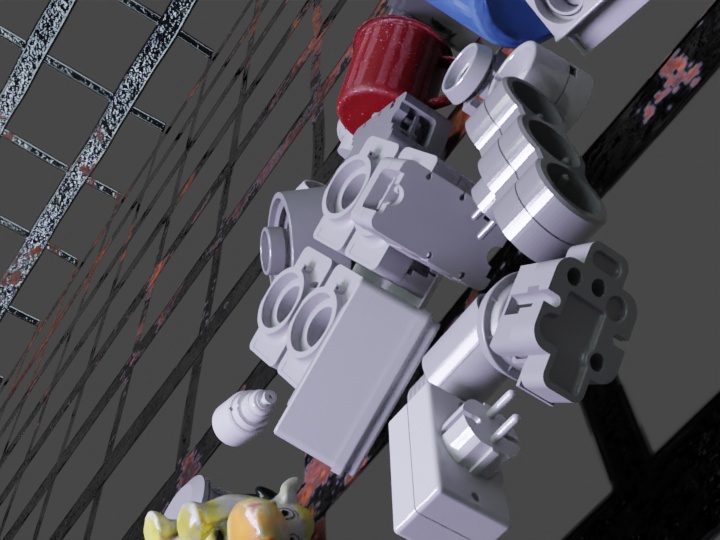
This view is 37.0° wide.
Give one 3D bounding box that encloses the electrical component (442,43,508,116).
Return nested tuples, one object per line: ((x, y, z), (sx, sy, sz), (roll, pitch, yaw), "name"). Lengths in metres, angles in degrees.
((0.094, -0.133, 0.782), (0.048, 0.055, 0.066), (-35, 31, 52), "electrical component")

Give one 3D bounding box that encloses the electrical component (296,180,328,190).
((-0.048, -0.054, 1.055), (0.055, 0.048, 0.066), (-62, 17, 19), "electrical component")

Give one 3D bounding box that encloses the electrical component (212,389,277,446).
((-0.095, 0.122, 0.916), (0.078, 0.040, 0.040), (-39, 27, 46), "electrical component")

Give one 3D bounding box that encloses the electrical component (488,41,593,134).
((0.118, -0.118, 0.710), (0.055, 0.047, 0.055), (-51, 20, 27), "electrical component")

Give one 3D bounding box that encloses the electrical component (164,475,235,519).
((-0.126, 0.208, 0.851), (0.080, 0.051, 0.080), (-50, 21, 27), "electrical component")

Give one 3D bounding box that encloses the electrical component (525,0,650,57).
((0.165, -0.206, 0.681), (0.063, 0.078, 0.121), (-37, -2, -44), "electrical component")

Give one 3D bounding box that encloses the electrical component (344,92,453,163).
((0.032, -0.098, 0.891), (0.089, 0.056, 0.050), (-28, 36, 58), "electrical component")

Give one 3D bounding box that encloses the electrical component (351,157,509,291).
((0.046, -0.031, 0.699), (0.050, 0.089, 0.056), (-60, 18, -1), "electrical component")

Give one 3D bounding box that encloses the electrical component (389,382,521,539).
((0.056, 0.092, 0.553), (0.075, 0.047, 0.083), (-50, 21, 26), "electrical component")

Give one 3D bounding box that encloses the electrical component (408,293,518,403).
((0.058, 0.057, 0.608), (0.081, 0.043, 0.043), (-51, 20, 26), "electrical component")

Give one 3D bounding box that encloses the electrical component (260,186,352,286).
((-0.051, -0.017, 0.905), (0.108, 0.060, 0.108), (178, 90, -73), "electrical component")

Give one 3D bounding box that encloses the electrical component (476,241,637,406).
((0.095, 0.027, 0.535), (0.057, 0.058, 0.078), (-13, 50, 62), "electrical component")

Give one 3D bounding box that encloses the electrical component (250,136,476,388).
((0.000, 0.000, 0.784), (0.186, 0.060, 0.105), (-60, 31, 0), "electrical component")

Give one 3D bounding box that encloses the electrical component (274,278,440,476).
((0.001, 0.064, 0.672), (0.108, 0.056, 0.109), (-60, -4, 0), "electrical component")

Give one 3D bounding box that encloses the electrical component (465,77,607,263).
((0.092, -0.049, 0.642), (0.073, 0.052, 0.138), (-49, 31, 30), "electrical component")

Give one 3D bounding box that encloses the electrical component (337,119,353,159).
((0.004, -0.123, 1.025), (0.079, 0.043, 0.077), (-64, 19, -11), "electrical component")
